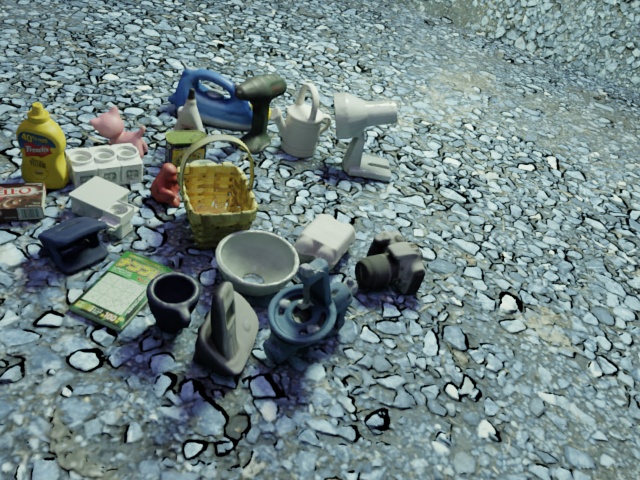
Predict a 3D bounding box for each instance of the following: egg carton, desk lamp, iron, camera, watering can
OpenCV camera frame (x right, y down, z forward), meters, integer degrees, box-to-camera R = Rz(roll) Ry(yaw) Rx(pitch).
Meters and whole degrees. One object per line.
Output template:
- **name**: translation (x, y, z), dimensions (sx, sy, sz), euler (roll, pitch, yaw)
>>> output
- **egg carton**: translation (0.012, 0.005, 1.264), dimensions (0.107, 0.069, 0.150), euler (25, 40, 13)
- **desk lamp**: translation (0.115, -0.284, 1.533), dimensions (0.203, 0.213, 0.118), euler (8, 39, -9)
- **iron**: translation (-0.287, -0.406, 1.605), dimensions (0.258, 0.141, 0.119), euler (17, 38, 3)
- **camera**: translation (0.141, 0.045, 1.233), dimensions (0.137, 0.101, 0.142), euler (-9, 44, -27)
- **watering can**: translation (-0.048, -0.327, 1.547), dimensions (0.100, 0.194, 0.173), euler (38, 44, 26)

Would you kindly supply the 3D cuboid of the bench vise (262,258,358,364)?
- **bench vise**: translation (-0.012, 0.098, 1.022), dimensions (0.121, 0.220, 0.208), euler (26, 40, 13)

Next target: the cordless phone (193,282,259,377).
- **cordless phone**: translation (-0.151, 0.125, 0.971), dimensions (0.094, 0.185, 0.147), euler (15, 38, 0)

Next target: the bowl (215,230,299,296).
- **bowl**: translation (-0.129, 0.058, 1.148), dimensions (0.167, 0.075, 0.167), euler (9, 39, -7)

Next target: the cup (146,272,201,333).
- **cup**: translation (-0.254, 0.127, 1.006), dimensions (0.092, 0.095, 0.117), euler (-13, 46, -31)

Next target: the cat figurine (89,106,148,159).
- **cat figurine**: translation (-0.484, -0.262, 1.384), dimensions (0.128, 0.118, 0.067), euler (9, 39, -8)

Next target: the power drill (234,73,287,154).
- **power drill**: translation (-0.165, -0.341, 1.513), dimensions (0.075, 0.208, 0.230), euler (24, 39, 11)

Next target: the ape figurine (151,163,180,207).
- **ape figurine**: translation (-0.342, -0.130, 1.292), dimensions (0.076, 0.092, 0.078), euler (21, 39, 8)

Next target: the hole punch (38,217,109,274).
- **hole punch**: translation (-0.474, -0.005, 1.097), dimensions (0.101, 0.091, 0.109), euler (35, 42, 23)

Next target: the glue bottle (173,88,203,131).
- **glue bottle**: translation (-0.329, -0.303, 1.441), dimensions (0.078, 0.173, 0.037), euler (7, 39, -10)
